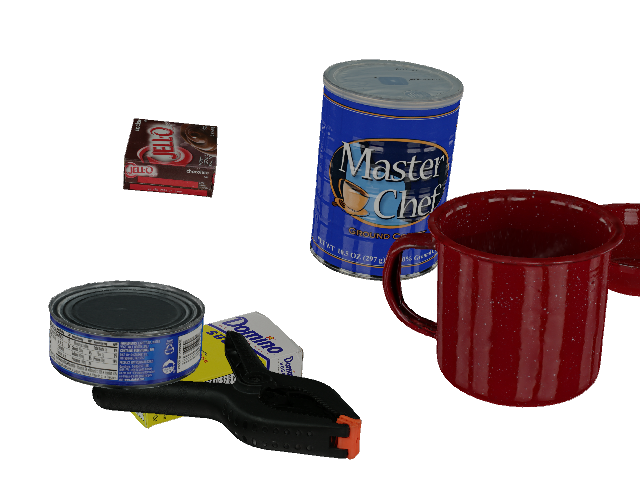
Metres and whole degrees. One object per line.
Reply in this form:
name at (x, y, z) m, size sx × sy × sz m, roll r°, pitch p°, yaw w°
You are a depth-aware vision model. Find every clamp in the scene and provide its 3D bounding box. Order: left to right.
clamp at (-0.051, 0.121, 0.847) m, size 0.210 × 0.036 × 0.164 m, roll 12°, pitch 19°, yaw 29°

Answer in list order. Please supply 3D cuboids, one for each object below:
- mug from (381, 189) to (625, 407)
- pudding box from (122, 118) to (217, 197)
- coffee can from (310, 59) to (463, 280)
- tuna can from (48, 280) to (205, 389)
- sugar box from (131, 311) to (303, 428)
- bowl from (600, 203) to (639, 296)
mug at (0.087, 0.027, 0.529) m, size 0.117 × 0.081 × 0.093 m, roll 6°, pitch 24°, yaw 17°
pudding box at (-0.152, -0.086, 1.090) m, size 0.090 × 0.039 × 0.113 m, roll 6°, pitch 25°, yaw -7°
coffee can at (0.048, -0.055, 0.804) m, size 0.103 × 0.140 × 0.103 m, roll 4°, pitch 25°, yaw -2°
tuna can at (-0.108, 0.052, 0.596) m, size 0.086 × 0.034 × 0.086 m, roll 4°, pitch 16°, yaw -1°
sugar box at (-0.115, 0.125, 1.066) m, size 0.175 × 0.048 × 0.093 m, roll -16°, pitch 32°, yaw -30°
bowl at (0.344, 0.015, 1.156) m, size 0.162 × 0.055 × 0.162 m, roll -2°, pitch 26°, yaw 1°
